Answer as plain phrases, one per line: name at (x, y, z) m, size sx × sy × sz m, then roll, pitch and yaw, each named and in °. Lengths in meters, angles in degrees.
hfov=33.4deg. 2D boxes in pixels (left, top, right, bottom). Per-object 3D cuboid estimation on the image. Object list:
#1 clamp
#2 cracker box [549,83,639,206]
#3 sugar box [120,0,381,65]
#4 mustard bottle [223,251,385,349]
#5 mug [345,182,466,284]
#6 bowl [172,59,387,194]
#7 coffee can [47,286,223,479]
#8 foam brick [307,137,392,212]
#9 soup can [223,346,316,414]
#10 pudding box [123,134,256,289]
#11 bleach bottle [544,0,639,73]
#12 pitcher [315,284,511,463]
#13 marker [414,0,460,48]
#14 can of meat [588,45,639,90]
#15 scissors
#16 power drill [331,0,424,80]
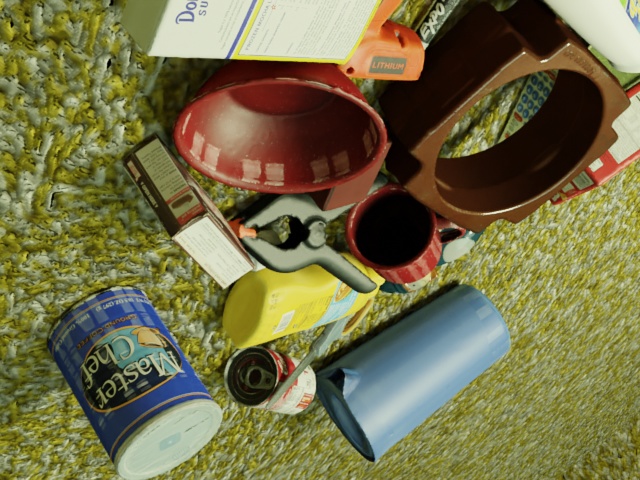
clamp at (-0.007, 0.001, 1.000) m, size 0.171 × 0.039 × 0.120 m, roll -9°, pitch 97°, yaw -29°
cracker box at (0.343, -0.132, 1.172) m, size 0.213 × 0.072 × 0.164 m, roll -35°, pitch 177°, yaw -6°
sugar box at (-0.035, -0.165, 0.694) m, size 0.175 × 0.048 × 0.093 m, roll -3°, pitch 134°, yaw -42°
mustard bottle at (-0.005, 0.055, 1.114) m, size 0.191 × 0.058 × 0.096 m, roll -12°, pitch 143°, yaw -40°
mug at (0.091, -0.005, 1.093) m, size 0.117 × 0.093 × 0.081 m, roll -12°, pitch 160°, yaw 12°
bowl at (-0.030, -0.097, 0.814) m, size 0.162 × 0.055 × 0.162 m, roll 1°, pitch 153°, yaw 0°
coffee can at (-0.165, 0.125, 0.945) m, size 0.102 × 0.140 × 0.103 m, roll -28°, pitch 151°, yaw -18°
foam brick at (0.019, -0.074, 0.954) m, size 0.051 × 0.053 × 0.078 m, roll -16°, pitch 147°, yaw -35°
soup can at (-0.054, 0.160, 1.206) m, size 0.068 × 0.068 × 0.102 m, roll -43°, pitch 152°, yaw 10°
pudding box at (-0.103, -0.020, 0.851) m, size 0.039 × 0.090 × 0.113 m, roll -37°, pitch 152°, yaw 1°
bleach bottle at (0.256, -0.218, 0.937) m, size 0.068 × 0.102 × 0.250 m, roll -1°, pitch 167°, yaw 34°
pitcher at (0.122, 0.169, 1.364) m, size 0.242 × 0.145 × 0.149 m, roll -33°, pitch 180°, yaw -15°
marker at (0.096, -0.187, 0.907) m, size 0.020 × 0.020 × 0.121 m, roll -3°, pitch 137°, yaw -48°
can of meat at (0.306, -0.185, 1.087) m, size 0.102 × 0.057 × 0.084 m, roll -34°, pitch 179°, yaw -5°
scissors at (0.006, 0.100, 1.177) m, size 0.201 × 0.016 × 0.096 m, roll -38°, pitch 149°, yaw -45°
power drill at (0.084, -0.212, 0.817) m, size 0.184 × 0.057 × 0.188 m, roll -4°, pitch 135°, yaw -41°
